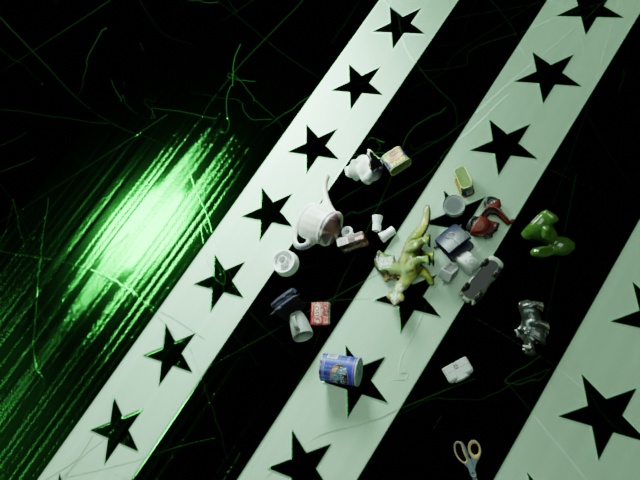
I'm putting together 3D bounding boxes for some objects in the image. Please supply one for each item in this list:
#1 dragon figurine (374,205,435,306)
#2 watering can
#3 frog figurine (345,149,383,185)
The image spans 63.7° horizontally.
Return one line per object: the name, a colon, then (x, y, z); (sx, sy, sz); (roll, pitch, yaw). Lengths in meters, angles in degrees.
dragon figurine: (0.319, 0.061, 1.986); (0.242, 0.120, 0.419); (-9, 58, 24)
watering can: (0.006, -0.107, 2.129); (0.226, 0.102, 0.349); (21, 81, 45)
frog figurine: (0.186, -0.294, 2.181); (0.157, 0.123, 0.139); (-34, 66, 44)
